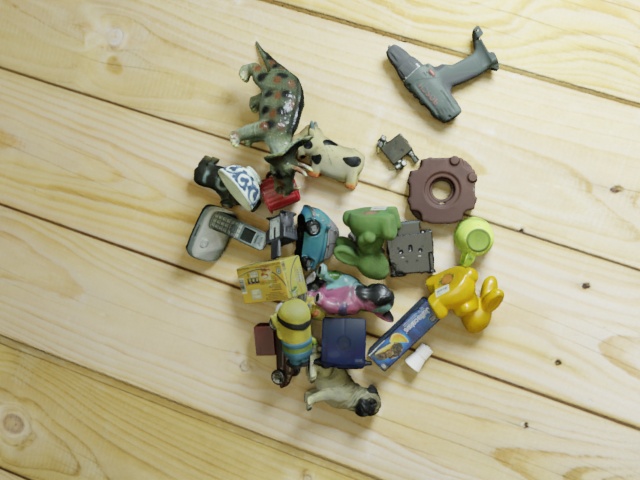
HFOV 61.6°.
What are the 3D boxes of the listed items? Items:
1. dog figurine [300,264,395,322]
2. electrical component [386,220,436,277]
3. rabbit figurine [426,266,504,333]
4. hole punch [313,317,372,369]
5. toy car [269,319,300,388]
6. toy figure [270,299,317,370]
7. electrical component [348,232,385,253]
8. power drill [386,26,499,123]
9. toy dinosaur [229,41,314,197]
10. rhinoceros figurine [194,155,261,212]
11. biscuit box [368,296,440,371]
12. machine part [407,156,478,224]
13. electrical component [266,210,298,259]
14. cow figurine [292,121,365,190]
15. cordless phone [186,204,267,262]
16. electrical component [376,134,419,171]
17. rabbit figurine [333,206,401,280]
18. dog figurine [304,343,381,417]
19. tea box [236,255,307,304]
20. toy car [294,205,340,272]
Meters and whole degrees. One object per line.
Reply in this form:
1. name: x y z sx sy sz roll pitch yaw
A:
1. dog figurine: 0.076 0.147 1.321 0.219 0.191 0.108 16 60 -17
2. electrical component: 0.220 0.020 1.314 0.115 0.058 0.134 -8 94 7
3. rabbit figurine: 0.355 0.144 1.283 0.162 0.122 0.173 -32 110 14
4. hole punch: 0.057 0.245 1.290 0.142 0.092 0.116 3 57 0
5. toy car: -0.084 0.271 1.357 0.053 0.089 0.202 -1 92 26
6. toy figure: -0.054 0.222 1.280 0.089 0.082 0.180 6 112 33
7. electrical component: 0.114 0.009 1.346 0.063 0.021 0.094 -40 87 9
8. power drill: 0.296 -0.409 1.261 0.207 0.086 0.232 -32 91 5
9. toy dinosaur: -0.097 -0.312 1.263 0.192 0.131 0.404 -1 77 16
10. rhinoceros figurine: -0.234 -0.139 1.360 0.190 0.073 0.112 29 96 6
11. biscuit box: 0.209 0.230 1.327 0.059 0.063 0.202 44 99 2
12. machine part: 0.293 -0.119 1.294 0.179 0.056 0.179 1 95 9
13. electrical component: -0.095 -0.009 1.328 0.075 0.047 0.119 -25 61 40
14. cow figurine: 0.016 -0.212 1.314 0.195 0.085 0.127 21 102 8
15. cordless phone: -0.232 0.004 1.367 0.184 0.089 0.146 25 97 2
16. electrical component: 0.184 -0.215 1.307 0.078 0.045 0.102 -32 89 11
17. rabbit figurine: 0.111 0.016 1.249 0.159 0.121 0.170 -2 107 8
18. dog figurine: 0.061 0.352 1.351 0.191 0.121 0.172 3 98 -6
19. tea box: -0.121 0.099 1.325 0.170 0.068 0.098 -9 94 41
20. toy car: -0.003 -0.004 1.325 0.103 0.109 0.161 1 103 -16
